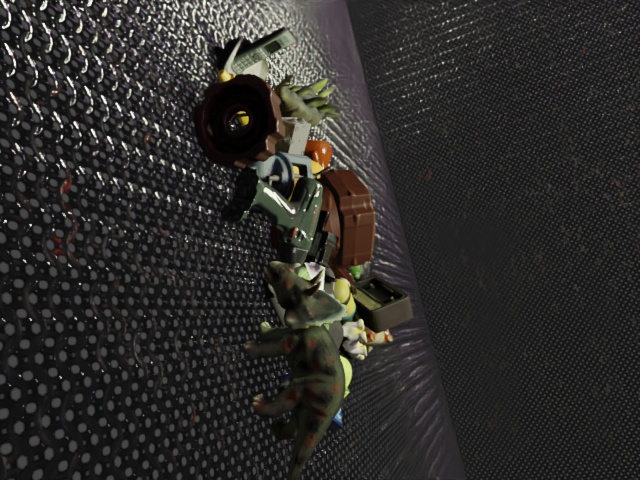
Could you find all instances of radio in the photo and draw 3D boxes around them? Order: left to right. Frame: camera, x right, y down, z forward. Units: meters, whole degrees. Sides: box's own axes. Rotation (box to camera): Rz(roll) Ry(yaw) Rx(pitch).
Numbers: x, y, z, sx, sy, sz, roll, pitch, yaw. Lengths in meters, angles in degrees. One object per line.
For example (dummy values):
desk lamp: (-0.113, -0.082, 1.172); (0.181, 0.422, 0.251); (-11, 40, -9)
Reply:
radio: (0.158, 0.177, 1.531); (0.230, 0.131, 0.073); (-147, -139, -65)

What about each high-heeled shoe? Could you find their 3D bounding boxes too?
high-heeled shoe: (-0.001, 0.186, 1.348); (0.145, 0.086, 0.248); (175, -74, -68)

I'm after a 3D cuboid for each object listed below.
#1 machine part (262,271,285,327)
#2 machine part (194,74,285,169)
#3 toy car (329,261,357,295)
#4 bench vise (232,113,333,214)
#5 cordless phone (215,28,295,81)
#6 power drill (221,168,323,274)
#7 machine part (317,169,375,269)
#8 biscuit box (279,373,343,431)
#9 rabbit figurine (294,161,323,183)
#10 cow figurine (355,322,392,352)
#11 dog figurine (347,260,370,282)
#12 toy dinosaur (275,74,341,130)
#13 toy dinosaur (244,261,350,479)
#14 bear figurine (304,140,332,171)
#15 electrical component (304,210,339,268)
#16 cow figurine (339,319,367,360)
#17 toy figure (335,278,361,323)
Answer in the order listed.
machine part: (-0.084, 0.137, 1.124); (0.084, 0.039, 0.138); (-66, 136, -77)
machine part: (-0.151, -0.220, 1.014); (0.056, 0.179, 0.179); (18, 58, -74)
toy car: (0.038, 0.077, 1.501); (0.202, 0.053, 0.089); (53, 11, -22)
bench vise: (-0.095, -0.167, 1.165); (0.240, 0.129, 0.223); (-1, 83, -47)
cordless phone: (-0.131, -0.411, 1.218); (0.146, 0.184, 0.089); (32, 40, -66)
power drill: (-0.089, -0.033, 1.061); (0.207, 0.086, 0.232); (26, 83, -37)
machine part: (0.057, -0.050, 1.263); (0.202, 0.087, 0.200); (-119, -155, -54)
biscuit box: (-0.016, 0.337, 1.112); (0.202, 0.063, 0.059); (56, 24, -47)
rabbit figurine: (-0.050, -0.130, 1.355); (0.162, 0.122, 0.173); (61, 40, -30)
cow figurine: (0.147, 0.288, 1.617); (0.194, 0.127, 0.085); (16, 58, -54)
dog figurine: (0.085, -0.003, 1.582); (0.219, 0.109, 0.192); (79, 6, -46)
toy dinosaur: (-0.056, -0.343, 1.375); (0.471, 0.199, 0.105); (-24, 95, -75)
toy dinosaur: (-0.021, 0.238, 0.965); (0.131, 0.192, 0.404); (15, 59, -68)
bear figurine: (-0.022, -0.180, 1.524); (0.120, 0.132, 0.195); (1, 92, -71)
electrical component: (-0.002, -0.004, 1.182); (0.047, 0.075, 0.119); (29, 74, -55)
cow figurine: (0.078, 0.280, 1.443); (0.167, 0.098, 0.068); (84, 0, -52)
toy figure: (0.062, 0.183, 1.455); (0.089, 0.082, 0.179); (-121, -166, -62)
